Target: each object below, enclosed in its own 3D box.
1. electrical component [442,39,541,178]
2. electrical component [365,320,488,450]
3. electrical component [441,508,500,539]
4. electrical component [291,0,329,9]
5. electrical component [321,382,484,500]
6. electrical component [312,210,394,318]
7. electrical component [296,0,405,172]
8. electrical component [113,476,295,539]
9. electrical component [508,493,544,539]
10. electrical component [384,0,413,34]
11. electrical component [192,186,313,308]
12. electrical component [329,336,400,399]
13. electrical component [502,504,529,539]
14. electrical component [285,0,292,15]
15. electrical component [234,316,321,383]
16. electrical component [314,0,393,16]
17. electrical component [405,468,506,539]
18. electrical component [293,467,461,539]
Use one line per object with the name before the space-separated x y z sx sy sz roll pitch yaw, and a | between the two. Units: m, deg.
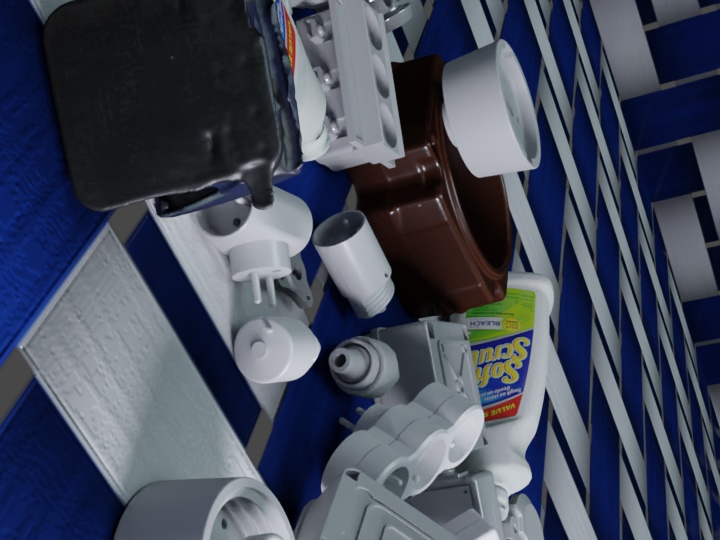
electrical component | 0.102 -0.128 0.881 0.108 0.060 0.108 46 36 -51
electrical component | 0.056 0.098 0.870 0.109 0.056 0.108 11 68 -67
electrical component | 0.055 0.212 0.790 0.076 0.083 0.047 31 -35 65
electrical component | -0.038 -0.247 0.850 0.080 0.051 0.080 -13 90 -68
electrical component | 0.019 0.118 0.754 0.138 0.074 0.052 -25 134 -46
electrical component | 0.000 0.000 0.808 0.043 0.043 0.081 -75 145 -50
electrical component | -0.010 -0.143 0.840 0.079 0.063 0.121 21 58 -64
electrical component | -0.067 0.153 0.529 0.108 0.060 0.108 -13 90 -69
electrical component | 0.136 0.248 0.987 0.080 0.051 0.080 -13 90 -68
electrical component | 0.018 -0.250 0.999 0.055 0.048 0.066 61 25 -17
electrical component | -0.063 -0.016 0.661 0.077 0.044 0.079 20 59 -65
electrical component | -0.001 0.068 0.766 0.062 0.043 0.043 25 54 -62
electrical component | 0.111 0.243 0.919 0.058 0.057 0.078 50 34 -49
electrical component | -0.062 -0.218 0.797 0.035 0.035 0.061 -10 89 -68
electrical component | -0.046 0.049 0.669 0.078 0.040 0.040 7 71 -67
electrical component | -0.005 -0.233 0.917 0.048 0.055 0.066 50 34 -48
electrical component | 0.077 0.198 0.856 0.061 0.062 0.096 8 70 -67
electrical component | 0.012 0.185 0.646 0.113 0.057 0.078 36 32 -7
